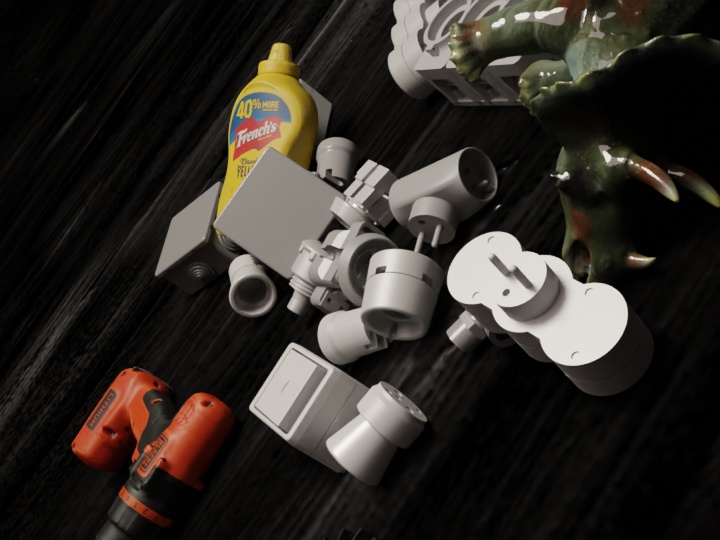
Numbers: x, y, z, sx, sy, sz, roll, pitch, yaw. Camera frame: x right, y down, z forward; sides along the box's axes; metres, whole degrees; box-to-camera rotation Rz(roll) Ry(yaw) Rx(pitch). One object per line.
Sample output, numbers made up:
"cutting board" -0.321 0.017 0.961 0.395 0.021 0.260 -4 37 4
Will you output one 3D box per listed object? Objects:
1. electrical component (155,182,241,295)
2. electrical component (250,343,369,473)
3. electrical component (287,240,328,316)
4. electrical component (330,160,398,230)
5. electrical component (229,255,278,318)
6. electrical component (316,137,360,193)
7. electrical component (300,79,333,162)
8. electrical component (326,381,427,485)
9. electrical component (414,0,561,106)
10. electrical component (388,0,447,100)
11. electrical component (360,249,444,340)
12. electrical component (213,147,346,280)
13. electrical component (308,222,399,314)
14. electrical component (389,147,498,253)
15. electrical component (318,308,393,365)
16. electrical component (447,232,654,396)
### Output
"electrical component" -0.165 -0.032 1.143 0.100 0.048 0.099 -33 35 36
"electrical component" -0.038 0.095 0.786 0.061 0.061 0.096 -57 27 -6
"electrical component" -0.039 0.009 0.908 0.062 0.048 0.048 -61 27 6
"electrical component" 0.008 -0.057 0.905 0.055 0.048 0.066 -47 27 -3
"electrical component" -0.103 0.012 1.008 0.044 0.044 0.065 -49 23 10
"electrical component" -0.022 -0.094 1.001 0.040 0.040 0.046 -30 41 39
"electrical component" -0.075 -0.144 1.117 0.062 0.061 0.096 -31 35 37
"electrical component" 0.011 0.108 0.713 0.055 0.045 0.045 -51 28 6
"electrical component" 0.118 -0.185 0.860 0.089 0.062 0.150 -59 28 -8
"electrical component" 0.071 -0.223 0.985 0.074 0.052 0.138 -34 34 34
"electrical component" 0.029 0.019 0.777 0.055 0.055 0.047 -21 46 47
"electrical component" -0.067 -0.047 0.960 0.099 0.100 0.048 -55 -13 -2
"electrical component" 0.000 0.000 0.841 0.078 0.058 0.057 -61 25 -12
"electrical component" 0.059 -0.046 0.815 0.077 0.043 0.079 -21 42 46
"electrical component" -0.002 0.047 0.810 0.046 0.040 0.040 -20 43 41
"electrical component" 0.099 0.014 0.619 0.052 0.074 0.138 -51 40 -5
